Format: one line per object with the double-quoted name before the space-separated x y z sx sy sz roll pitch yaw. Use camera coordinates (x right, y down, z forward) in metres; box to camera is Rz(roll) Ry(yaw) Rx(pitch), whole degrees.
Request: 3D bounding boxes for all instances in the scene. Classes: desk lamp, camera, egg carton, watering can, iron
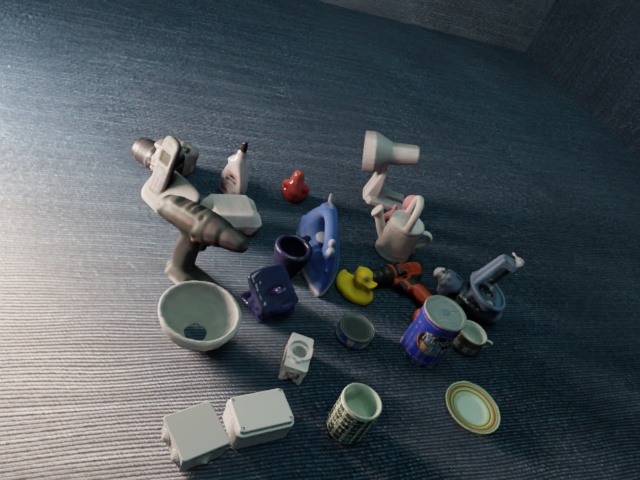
"desk lamp" 0.197 -0.210 1.716 0.203 0.213 0.118 17 38 -9
"camera" -0.411 -0.226 1.504 0.136 0.101 0.143 32 39 10
"egg carton" -0.225 -0.063 1.438 0.151 0.069 0.107 -1 45 -29
"watering can" 0.222 -0.038 1.544 0.173 0.194 0.100 8 41 -20
"iron" 0.013 0.005 1.426 0.119 0.141 0.258 12 40 -15

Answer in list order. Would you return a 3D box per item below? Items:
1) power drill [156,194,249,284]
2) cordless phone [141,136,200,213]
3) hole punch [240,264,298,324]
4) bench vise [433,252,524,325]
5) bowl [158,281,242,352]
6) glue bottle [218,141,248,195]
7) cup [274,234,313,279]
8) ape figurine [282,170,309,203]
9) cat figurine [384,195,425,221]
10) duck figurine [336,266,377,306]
"power drill" -0.258 0.014 1.218 0.229 0.208 0.076 36 40 15
"cordless phone" -0.347 -0.143 1.373 0.147 0.185 0.094 38 40 17
"hole punch" -0.106 0.119 1.272 0.109 0.091 0.101 -17 54 -40
"bench vise" 0.400 0.112 1.443 0.208 0.219 0.121 11 40 -16
"bowl" -0.247 0.166 1.156 0.168 0.074 0.167 15 39 -12
"glue bottle" -0.217 -0.187 1.503 0.078 0.173 0.037 32 39 10
"cup" -0.067 0.042 1.379 0.091 0.095 0.118 34 39 13
"ape figurine" -0.065 -0.157 1.614 0.078 0.092 0.076 24 38 0
"cat figurine" 0.254 -0.090 1.684 0.128 0.117 0.067 -9 48 -35
"duck figurine" 0.094 0.100 1.404 0.104 0.086 0.078 36 40 15
